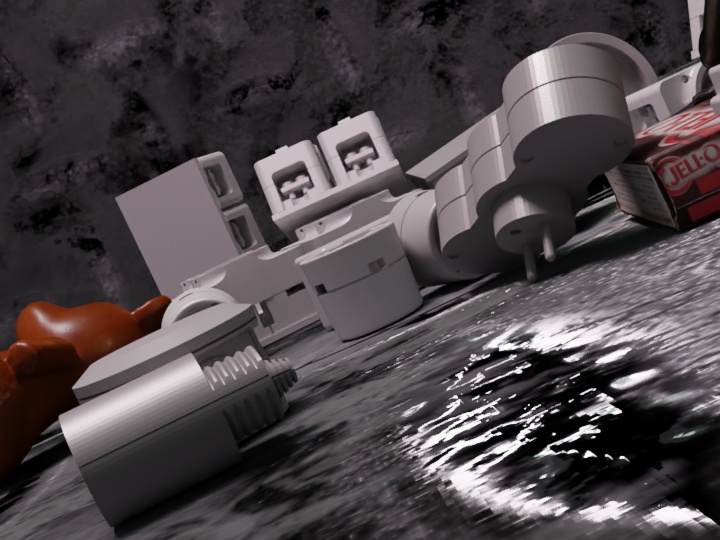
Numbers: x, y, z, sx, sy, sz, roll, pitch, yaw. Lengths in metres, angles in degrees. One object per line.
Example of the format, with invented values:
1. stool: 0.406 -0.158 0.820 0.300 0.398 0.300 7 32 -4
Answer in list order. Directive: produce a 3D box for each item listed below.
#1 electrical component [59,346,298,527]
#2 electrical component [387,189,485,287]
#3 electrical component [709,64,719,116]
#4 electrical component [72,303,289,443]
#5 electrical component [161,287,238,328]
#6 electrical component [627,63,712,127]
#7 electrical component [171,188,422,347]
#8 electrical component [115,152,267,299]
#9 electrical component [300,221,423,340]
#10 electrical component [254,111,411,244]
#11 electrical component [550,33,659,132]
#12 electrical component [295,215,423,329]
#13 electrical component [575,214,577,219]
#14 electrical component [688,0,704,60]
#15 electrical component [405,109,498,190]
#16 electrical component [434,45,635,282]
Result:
1. electrical component: -0.060 0.053 0.384 0.081 0.043 0.043 -25 4 -13
2. electrical component: 0.048 -0.019 0.595 0.055 0.055 0.047 -26 8 -23
3. electrical component: 0.195 -0.072 0.393 0.113 0.057 0.078 -24 4 4
4. electrical component: -0.073 0.050 0.447 0.080 0.051 0.080 -24 4 2
5. electrical component: -0.097 0.040 0.678 0.055 0.055 0.047 -25 8 -9
6. electrical component: 0.244 -0.120 0.759 0.089 0.050 0.056 -26 4 -17
7. electrical component: -0.042 0.002 0.781 0.186 0.060 0.105 -26 5 -17
8. electrical component: -0.137 -0.019 0.961 0.089 0.150 0.062 -23 5 23
9. electrical component: 0.002 0.006 0.578 0.055 0.047 0.055 -24 4 2
10. electrical component: -0.011 -0.060 0.916 0.105 0.060 0.186 -24 -19 4
11. electrical component: 0.169 -0.120 0.823 0.108 0.108 0.060 -25 -2 -11
12. electrical component: 0.000 0.000 0.670 0.083 0.047 0.076 -27 4 -32
13. electrical component: 0.094 -0.048 0.623 0.079 0.043 0.077 -27 22 34
14. electrical component: 0.330 -0.196 0.791 0.150 0.061 0.089 -4 -3 -21
15. electrical component: 0.139 -0.108 0.911 0.186 0.060 0.105 -35 10 0
16. electrical component: 0.079 -0.032 0.496 0.052 0.073 0.138 5 -30 -17
